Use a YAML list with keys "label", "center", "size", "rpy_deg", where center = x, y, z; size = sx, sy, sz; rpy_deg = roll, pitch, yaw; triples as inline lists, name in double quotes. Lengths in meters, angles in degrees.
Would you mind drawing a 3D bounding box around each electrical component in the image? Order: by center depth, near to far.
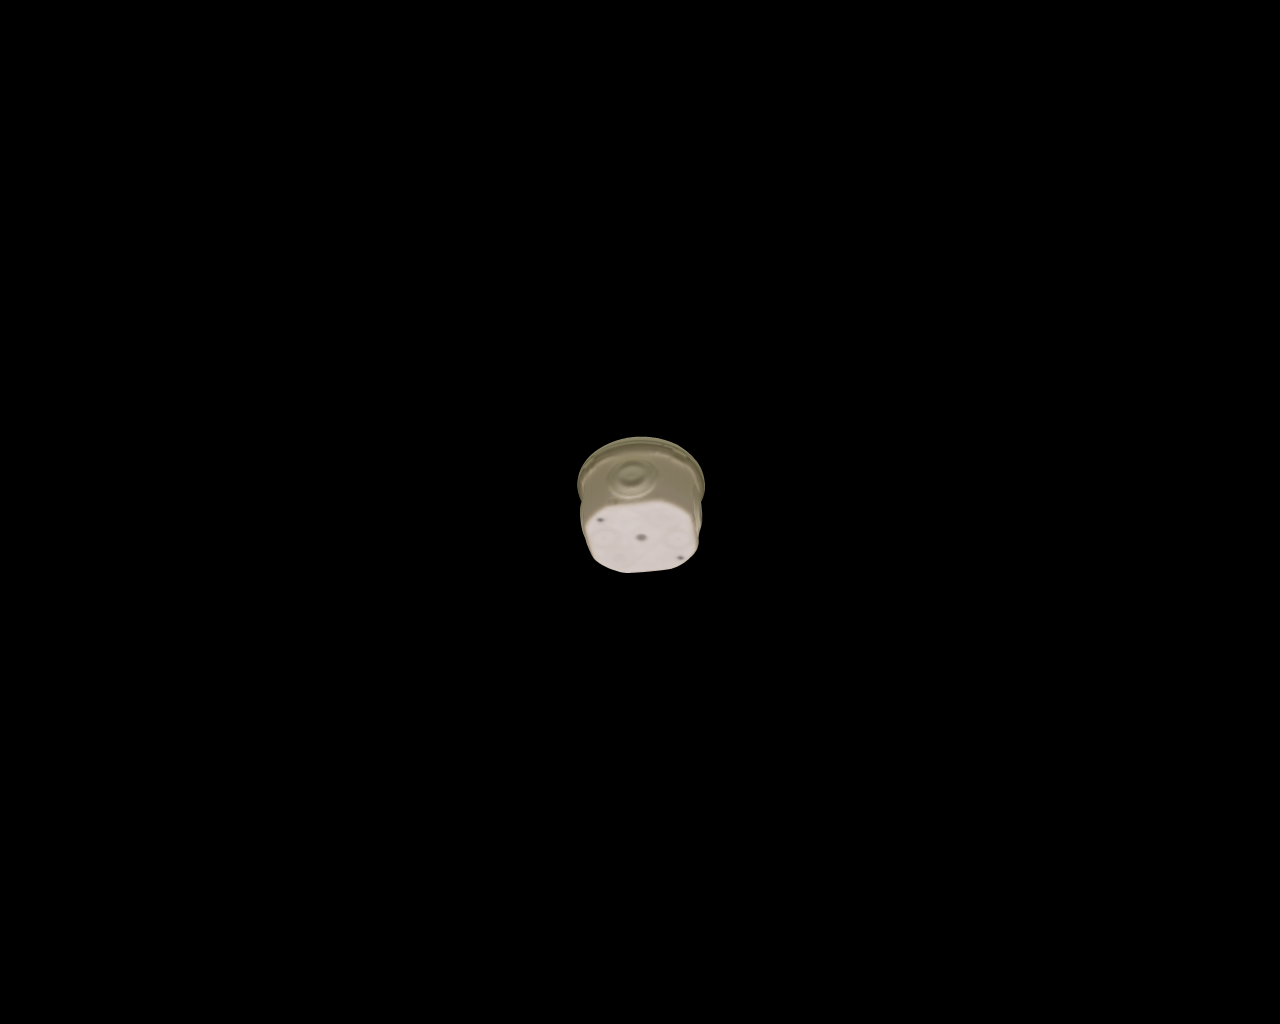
- label: "electrical component"
  center: [0.001, -0.003, 0.650]
  size: [0.080, 0.051, 0.080]
  rpy_deg: [0, -43, 0]
